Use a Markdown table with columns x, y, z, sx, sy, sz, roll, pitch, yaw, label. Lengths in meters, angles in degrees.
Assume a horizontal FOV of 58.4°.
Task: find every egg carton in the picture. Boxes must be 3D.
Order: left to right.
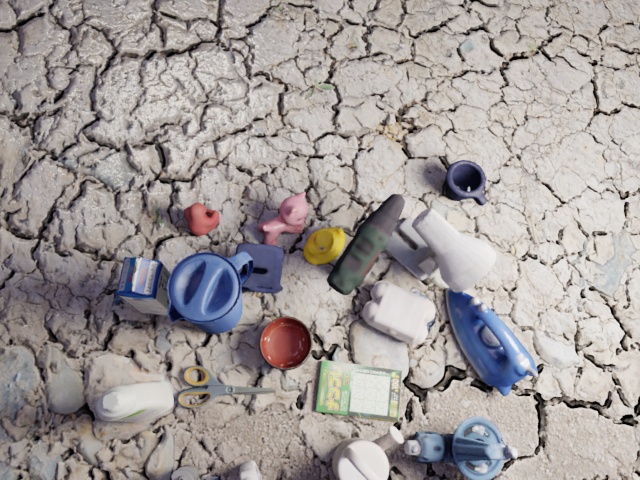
| x | y | z | sx | sy | sz | roll | pitch | yaw | label |
| --- | --- | --- | --- | --- | --- | --- | --- | --- | --- |
| 0.172 | 0.160 | 1.251 | 0.150 | 0.069 | 0.107 | 23 | 73 | 3 | egg carton |

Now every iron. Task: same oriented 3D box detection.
| x | y | z | sx | sy | sz | roll | pitch | yaw | label |
| --- | --- | --- | --- | --- | --- | --- | --- | --- | --- |
| 0.362 | 0.197 | 1.216 | 0.119 | 0.141 | 0.258 | -32 | 78 | -12 | iron |

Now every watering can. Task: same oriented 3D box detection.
| x | y | z | sx | sy | sz | roll | pitch | yaw | label |
| --- | --- | --- | --- | --- | --- | --- | --- | --- | --- |
| 0.085 | 0.429 | 1.099 | 0.101 | 0.194 | 0.173 | 26 | 73 | 4 | watering can |

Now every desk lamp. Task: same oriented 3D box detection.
| x | y | z | sx | sy | sz | roll | pitch | yaw | label |
| --- | --- | --- | --- | --- | --- | --- | --- | --- | --- |
| 0.251 | 0.022 | 1.223 | 0.203 | 0.213 | 0.118 | 40 | 75 | 8 | desk lamp |

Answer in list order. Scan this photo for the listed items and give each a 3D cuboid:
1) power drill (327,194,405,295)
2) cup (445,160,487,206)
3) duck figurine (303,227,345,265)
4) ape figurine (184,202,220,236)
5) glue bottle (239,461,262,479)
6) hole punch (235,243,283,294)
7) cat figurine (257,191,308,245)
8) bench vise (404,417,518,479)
| x | y | z | sx | sy | sz | roll | pitch | yaw | label |
| --- | --- | --- | --- | --- | --- | --- | --- | --- | --- |
| 0.093 | 0.022 | 1.214 | 0.075 | 0.208 | 0.230 | 33 | 74 | 6 | power drill |
| 0.337 | -0.118 | 1.333 | 0.092 | 0.095 | 0.117 | -34 | 78 | -13 | cup |
| 0.012 | 0.005 | 1.277 | 0.105 | 0.086 | 0.077 | -35 | 78 | -13 | duck figurine |
| -0.267 | -0.054 | 1.271 | 0.077 | 0.092 | 0.076 | 27 | 73 | 4 | ape figurine |
| -0.131 | 0.464 | 1.084 | 0.037 | 0.173 | 0.078 | -19 | 75 | -9 | glue bottle |
| -0.131 | 0.063 | 1.247 | 0.108 | 0.091 | 0.101 | 5 | 73 | -2 | hole punch |
| -0.077 | -0.050 | 1.271 | 0.128 | 0.118 | 0.067 | -31 | 78 | -12 | cat figurine |
| 0.278 | 0.416 | 1.104 | 0.207 | 0.220 | 0.121 | -16 | 75 | -8 | bench vise |
